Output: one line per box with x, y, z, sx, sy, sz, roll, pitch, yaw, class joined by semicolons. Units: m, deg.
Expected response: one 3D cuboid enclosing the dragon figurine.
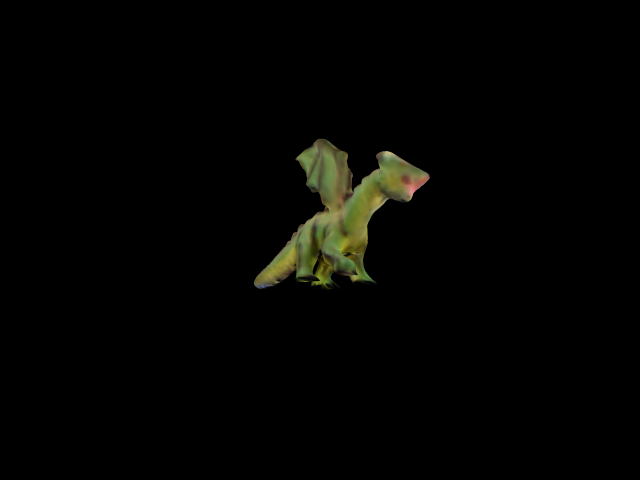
0.003;-0.043;0.850;0.122;0.245;0.408;9;-13;-42;dragon figurine
